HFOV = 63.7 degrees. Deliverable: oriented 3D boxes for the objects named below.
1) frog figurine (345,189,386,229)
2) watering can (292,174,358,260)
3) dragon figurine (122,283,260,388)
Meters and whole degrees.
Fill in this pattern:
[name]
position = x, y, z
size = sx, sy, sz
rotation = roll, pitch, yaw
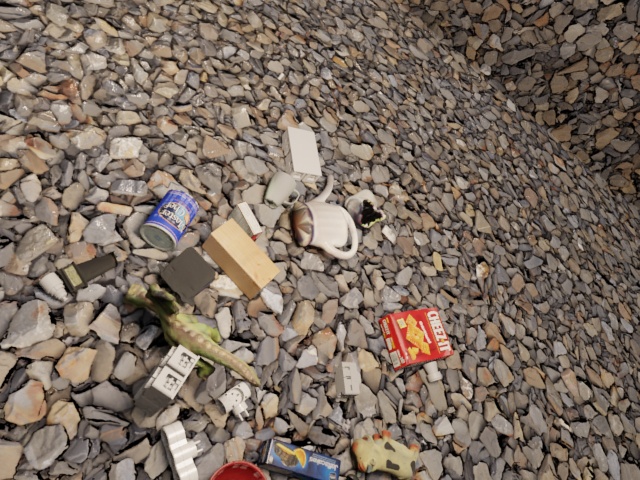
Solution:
[frog figurine]
position = 0.146, -0.114, 1.807
size = 0.137, 0.121, 0.162
rotation = 17, 19, -24
[watering can]
position = 0.005, -0.085, 1.684
size = 0.224, 0.102, 0.355
rotation = 4, 52, -32
[dragon figurine]
position = -0.316, 0.196, 1.178
size = 0.124, 0.412, 0.238
rotation = -54, 136, -26
